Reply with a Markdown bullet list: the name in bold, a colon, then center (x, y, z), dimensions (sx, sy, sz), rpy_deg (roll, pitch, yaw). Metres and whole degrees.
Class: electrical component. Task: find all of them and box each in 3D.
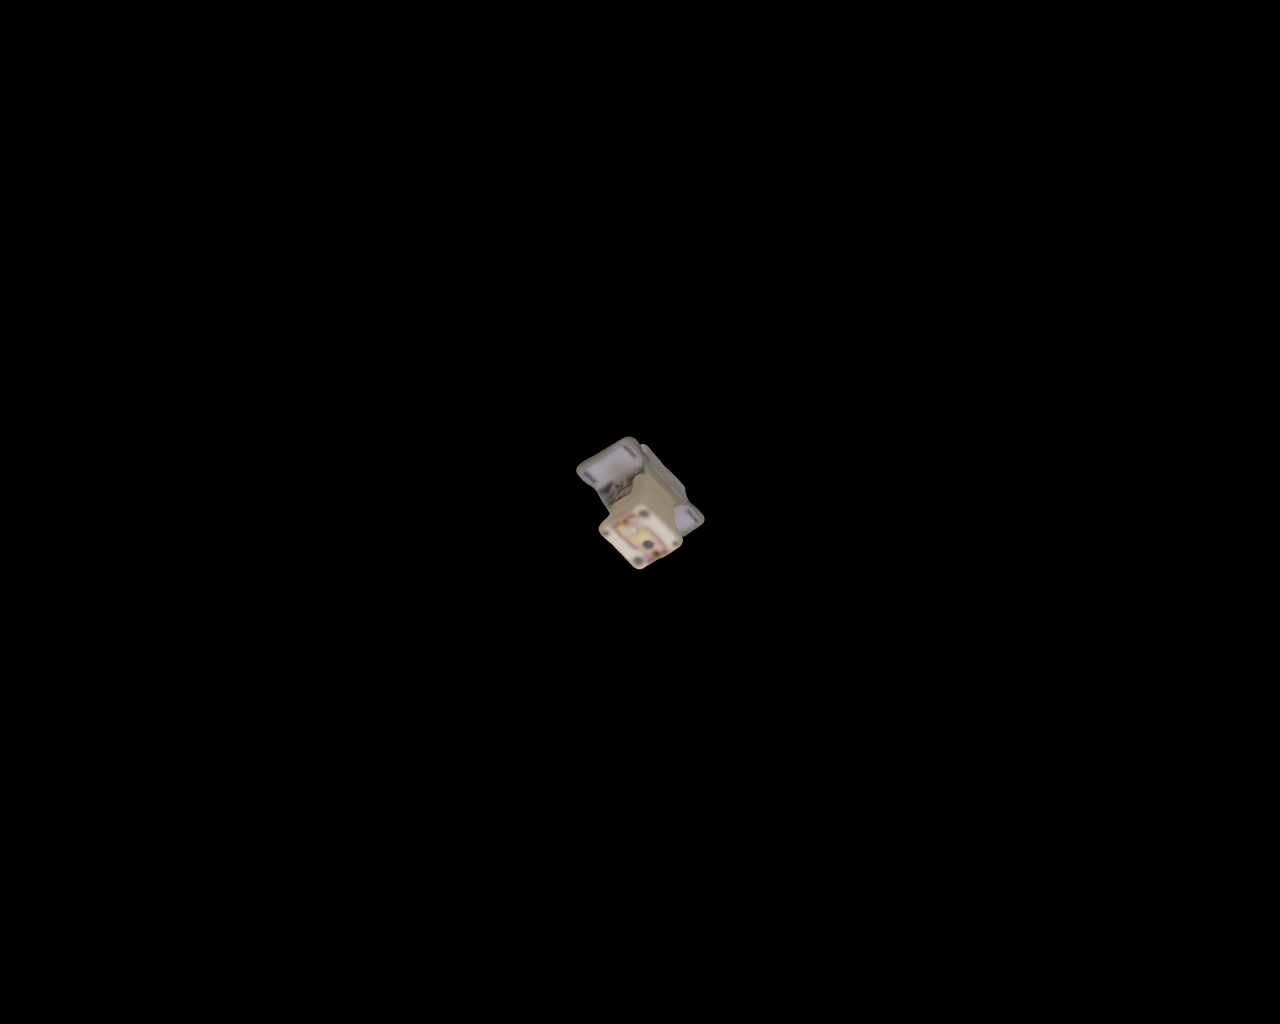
- **electrical component**: center (0.001, -0.003, 0.650), dimensions (0.042, 0.081, 0.064), rpy_deg (-32, 32, 22)
